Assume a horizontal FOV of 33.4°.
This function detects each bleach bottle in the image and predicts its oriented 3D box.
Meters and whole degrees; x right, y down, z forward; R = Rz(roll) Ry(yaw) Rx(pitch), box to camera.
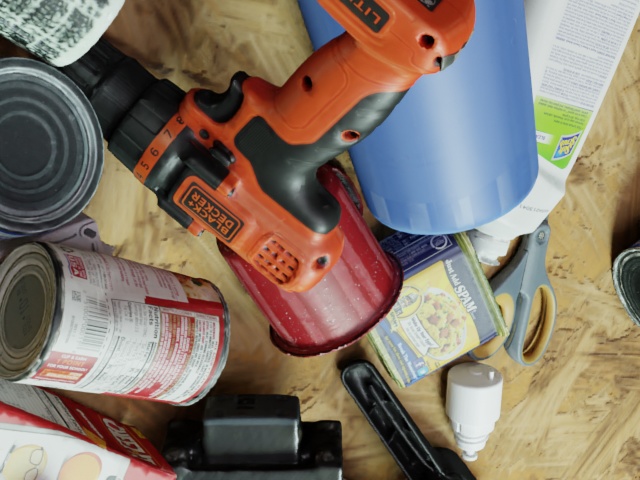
[{"bbox_3d":[0.142,-0.104,0.705,0.102,0.068,0.251,10,106,-33],"label":"bleach bottle"}]

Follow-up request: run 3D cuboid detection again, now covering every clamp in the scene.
[{"bbox_3d":[0.081,0.175,0.762,0.036,0.164,0.209,-27,152,17],"label":"clamp"}]

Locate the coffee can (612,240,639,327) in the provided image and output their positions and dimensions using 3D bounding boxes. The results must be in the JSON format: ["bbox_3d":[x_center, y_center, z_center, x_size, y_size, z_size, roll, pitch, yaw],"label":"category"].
[{"bbox_3d":[0.318,0.014,0.843,0.140,0.103,0.103,-33,124,-18],"label":"coffee can"}]

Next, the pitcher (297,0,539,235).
[{"bbox_3d":[0.057,-0.134,0.600,0.149,0.145,0.243,-24,123,-11],"label":"pitcher"}]

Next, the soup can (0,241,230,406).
[{"bbox_3d":[-0.104,0.043,0.525,0.102,0.069,0.068,16,99,-43],"label":"soup can"}]

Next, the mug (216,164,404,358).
[{"bbox_3d":[-0.004,0.001,0.642,0.081,0.093,0.117,57,44,-30],"label":"mug"}]

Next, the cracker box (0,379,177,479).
[{"bbox_3d":[-0.210,0.145,0.567,0.213,0.072,0.164,33,91,-39],"label":"cracker box"}]

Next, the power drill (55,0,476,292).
[{"bbox_3d":[-0.031,-0.081,0.511,0.184,0.188,0.057,39,41,-4],"label":"power drill"}]

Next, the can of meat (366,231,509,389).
[{"bbox_3d":[0.066,0.040,0.706,0.084,0.057,0.102,-30,123,-2],"label":"can of meat"}]

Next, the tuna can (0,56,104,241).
[{"bbox_3d":[-0.147,-0.043,0.507,0.085,0.034,0.086,4,83,-41],"label":"tuna can"}]

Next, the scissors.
[{"bbox_3d":[0.143,0.007,0.779,0.096,0.016,0.202,-16,117,-27],"label":"scissors"}]
